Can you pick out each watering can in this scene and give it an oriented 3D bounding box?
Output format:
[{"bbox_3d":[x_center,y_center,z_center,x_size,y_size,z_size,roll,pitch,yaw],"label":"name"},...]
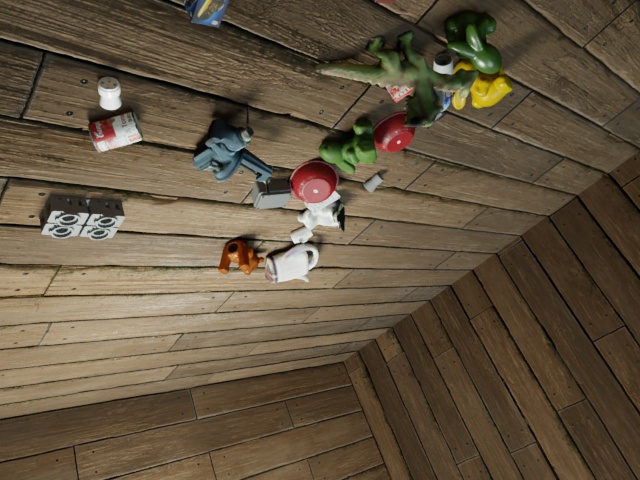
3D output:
[{"bbox_3d":[-0.117,0.119,2.098,0.225,0.106,0.340,-15,152,-15],"label":"watering can"}]

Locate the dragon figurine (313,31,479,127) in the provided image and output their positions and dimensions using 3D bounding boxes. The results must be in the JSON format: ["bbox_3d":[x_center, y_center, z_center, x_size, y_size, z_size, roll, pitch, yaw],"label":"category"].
[{"bbox_3d":[0.209,-0.386,1.293,0.412,0.247,0.120,-18,157,-16],"label":"dragon figurine"}]

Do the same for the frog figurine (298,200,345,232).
[{"bbox_3d":[0.006,-0.093,1.849,0.159,0.123,0.136,6,173,23],"label":"frog figurine"}]
